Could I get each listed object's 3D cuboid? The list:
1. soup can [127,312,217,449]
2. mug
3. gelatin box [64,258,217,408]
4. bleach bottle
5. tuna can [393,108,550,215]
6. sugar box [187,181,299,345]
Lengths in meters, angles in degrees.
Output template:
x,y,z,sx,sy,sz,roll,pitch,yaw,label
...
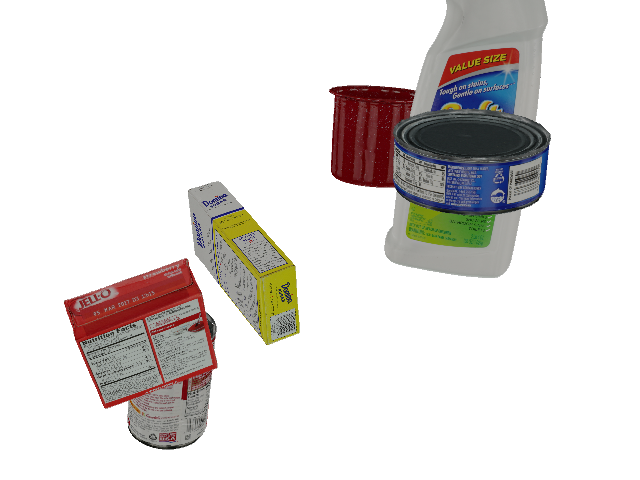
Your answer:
x,y,z,sx,sy,sz,roll,pitch,yaw,label
-0.123,0.112,0.876,0.068,0.102,0.068,6,29,-4,soup can
0.064,-0.096,0.984,0.117,0.081,0.093,2,15,-4,mug
-0.102,0.055,0.618,0.073,0.030,0.089,-20,-34,-11,gelatin box
0.107,-0.100,0.784,0.103,0.251,0.068,9,26,14,bleach bottle
0.083,-0.045,0.592,0.086,0.034,0.086,0,24,0,tuna can
-0.081,0.020,1.113,0.048,0.093,0.176,-18,41,-20,sugar box
